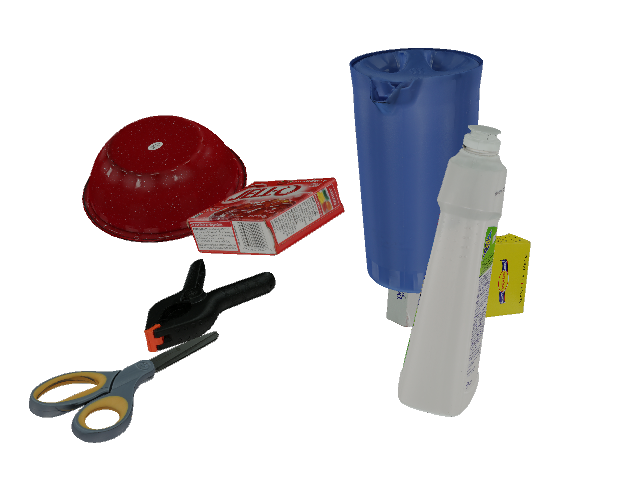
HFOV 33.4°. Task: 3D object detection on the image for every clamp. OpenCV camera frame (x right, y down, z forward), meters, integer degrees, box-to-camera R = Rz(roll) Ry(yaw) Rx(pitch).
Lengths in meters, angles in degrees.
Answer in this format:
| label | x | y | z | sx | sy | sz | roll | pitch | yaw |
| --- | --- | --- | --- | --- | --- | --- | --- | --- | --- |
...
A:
| label | x | y | z | sx | sy | sz | roll | pitch | yaw |
| --- | --- | --- | --- | --- | --- | --- | --- | --- | --- |
| clamp | -0.132 | 0.073 | 1.222 | 0.120 | 0.039 | 0.171 | -1 | 30 | 28 |

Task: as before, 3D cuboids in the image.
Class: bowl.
| label | x | y | z | sx | sy | sz | roll | pitch | yaw |
| --- | --- | --- | --- | --- | --- | --- | --- | --- | --- |
| bowl | -0.154 | -0.071 | 1.022 | 0.162 | 0.055 | 0.162 | -4 | 43 | 3 |

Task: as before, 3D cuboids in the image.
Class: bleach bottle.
| label | x | y | z | sx | sy | sz | roll | pitch | yaw |
| --- | --- | --- | --- | --- | --- | --- | --- | --- | --- |
| bleach bottle | 0.123 | 0.022 | 0.938 | 0.068 | 0.251 | 0.102 | 13 | 19 | 14 |

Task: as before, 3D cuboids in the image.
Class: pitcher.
| label | x | y | z | sx | sy | sz | roll | pitch | yaw |
| --- | --- | --- | --- | --- | --- | --- | --- | --- | --- |
| pitcher | 0.106 | -0.077 | 1.118 | 0.149 | 0.243 | 0.145 | -8 | 23 | -14 |

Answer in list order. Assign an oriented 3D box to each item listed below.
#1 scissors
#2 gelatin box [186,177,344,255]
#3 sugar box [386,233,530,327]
| label | x | y | z | sx | sy | sz | roll | pitch | yaw |
| --- | --- | --- | --- | --- | --- | --- | --- | --- | --- |
| scissors | -0.155 | 0.128 | 0.944 | 0.201 | 0.016 | 0.096 | -12 | 36 | -34 |
| gelatin box | -0.040 | -0.018 | 0.759 | 0.089 | 0.030 | 0.073 | 1 | 26 | 46 |
| sugar box | 0.163 | 0.046 | 1.247 | 0.175 | 0.093 | 0.048 | -6 | 15 | -32 |
